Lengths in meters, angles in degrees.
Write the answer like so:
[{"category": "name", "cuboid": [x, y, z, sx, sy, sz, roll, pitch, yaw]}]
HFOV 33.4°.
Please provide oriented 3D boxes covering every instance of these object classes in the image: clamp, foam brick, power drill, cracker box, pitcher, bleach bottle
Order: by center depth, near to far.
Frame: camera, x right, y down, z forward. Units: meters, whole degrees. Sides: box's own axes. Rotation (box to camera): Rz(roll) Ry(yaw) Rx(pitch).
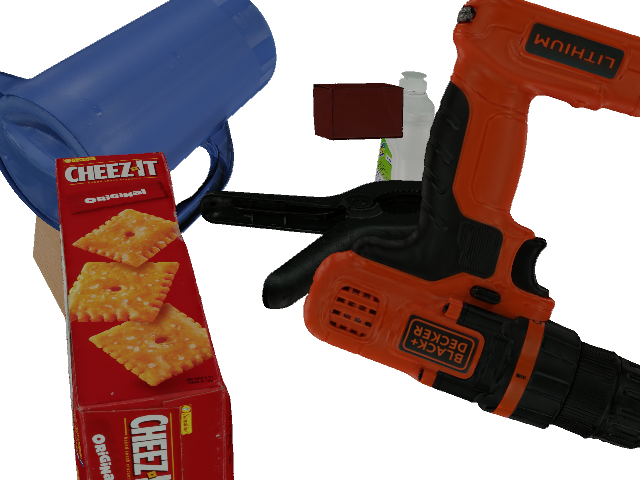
[{"category": "power drill", "cuboid": [0.103, -0.008, 0.503, 0.184, 0.188, 0.057, 20, 6, 2]}, {"category": "cracker box", "cuboid": [-0.096, 0.074, 0.570, 0.072, 0.164, 0.214, -6, 34, -12]}, {"category": "clamp", "cuboid": [0.020, -0.015, 0.793, 0.209, 0.036, 0.165, -14, 30, -24]}, {"category": "pitcher", "cuboid": [-0.140, -0.110, 0.894, 0.145, 0.149, 0.242, 21, 47, 30]}, {"category": "foam brick", "cuboid": [0.037, -0.128, 1.055, 0.078, 0.051, 0.053, -4, 14, -20]}, {"category": "bleach bottle", "cuboid": [0.097, -0.065, 1.222, 0.068, 0.251, 0.103, -2, 23, -16]}]

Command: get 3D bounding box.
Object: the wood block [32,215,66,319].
[{"category": "wood block", "cuboid": [-0.201, 0.033, 1.026, 0.090, 0.091, 0.206, -6, 36, -31]}]
